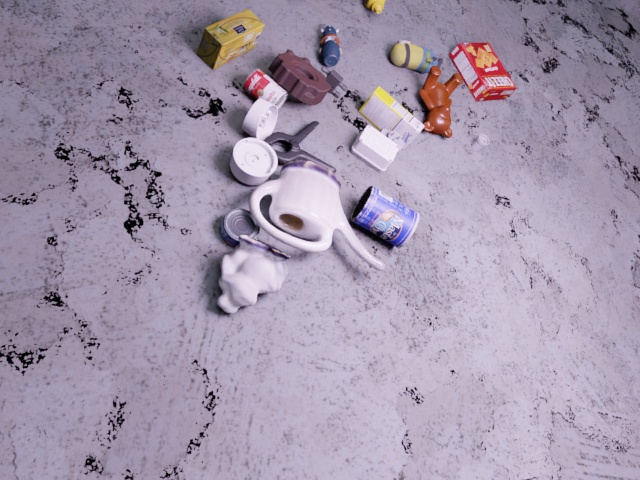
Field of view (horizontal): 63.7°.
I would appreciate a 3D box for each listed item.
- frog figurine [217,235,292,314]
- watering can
[{"bbox_3d":[-0.146,0.079,1.075,0.136,0.123,0.159,25,90,-22],"label":"frog figurine"},{"bbox_3d":[0.004,-0.061,1.210,0.346,0.102,0.229,21,55,-15],"label":"watering can"}]
